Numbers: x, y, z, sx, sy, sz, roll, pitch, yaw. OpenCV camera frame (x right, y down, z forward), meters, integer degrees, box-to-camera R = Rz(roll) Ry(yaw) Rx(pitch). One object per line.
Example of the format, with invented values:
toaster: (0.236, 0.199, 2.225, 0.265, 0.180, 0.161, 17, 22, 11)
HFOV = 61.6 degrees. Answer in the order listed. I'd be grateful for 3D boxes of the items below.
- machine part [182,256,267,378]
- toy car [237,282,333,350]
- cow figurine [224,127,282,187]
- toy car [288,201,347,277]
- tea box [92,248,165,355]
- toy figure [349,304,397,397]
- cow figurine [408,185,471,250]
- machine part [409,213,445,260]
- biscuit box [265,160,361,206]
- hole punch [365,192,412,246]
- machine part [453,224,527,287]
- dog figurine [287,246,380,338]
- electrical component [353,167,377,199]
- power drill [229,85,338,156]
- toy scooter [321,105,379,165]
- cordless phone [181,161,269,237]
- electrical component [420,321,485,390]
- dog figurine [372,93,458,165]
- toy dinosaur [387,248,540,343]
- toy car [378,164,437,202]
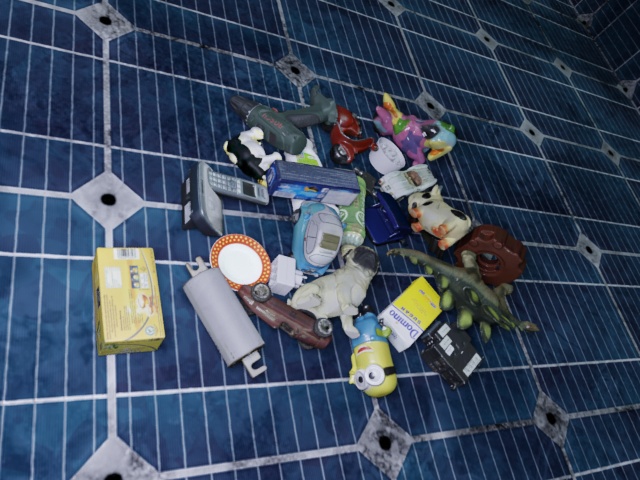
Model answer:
machine part: (-0.174, 0.138, 0.969, 0.079, 0.079, 0.243, -23, 76, -41)
toy car: (-0.069, 0.149, 1.020, 0.202, 0.089, 0.053, 31, 55, -11)
cow figurine: (-0.140, -0.167, 1.203, 0.098, 0.068, 0.167, -26, 73, -35)
toy car: (-0.002, -0.003, 1.131, 0.109, 0.103, 0.161, 16, 82, -25)
tea box: (-0.325, 0.101, 0.903, 0.098, 0.068, 0.170, 2, 60, -30)
toy figure: (0.108, 0.225, 1.090, 0.089, 0.082, 0.180, 11, 52, -25)
cow figurine: (0.284, -0.065, 1.304, 0.127, 0.085, 0.195, -24, 37, -20)
machine part: (0.275, -0.016, 1.371, 0.039, 0.084, 0.139, -31, 67, -6)
biscuit box: (-0.015, -0.123, 1.169, 0.202, 0.059, 0.063, 6, 54, -27)
hole punch: (0.171, -0.057, 1.317, 0.116, 0.092, 0.142, -11, 63, -41)
machine part: (0.429, 0.045, 1.359, 0.179, 0.179, 0.056, 36, 51, -7)
dog figurine: (0.028, 0.089, 1.103, 0.172, 0.121, 0.190, 13, 46, 5)
electrical component: (0.119, -0.147, 1.387, 0.094, 0.021, 0.063, 35, 47, -8)
power drill: (-0.077, -0.306, 1.289, 0.207, 0.085, 0.232, -24, 56, -32)
toy scooter: (0.081, -0.274, 1.403, 0.135, 0.075, 0.184, -3, 63, -19)
cordless phone: (-0.186, -0.072, 1.102, 0.184, 0.088, 0.147, 10, 55, -32)
electrical component: (0.292, 0.249, 1.206, 0.115, 0.058, 0.134, -30, 78, -44)
dog figurine: (0.252, -0.317, 1.489, 0.219, 0.192, 0.108, 44, 52, -21)
toy dinosaur: (0.340, 0.116, 1.259, 0.471, 0.105, 0.199, 30, 31, -14)
toy car: (0.236, -0.154, 1.443, 0.202, 0.056, 0.073, -20, 72, -40)
